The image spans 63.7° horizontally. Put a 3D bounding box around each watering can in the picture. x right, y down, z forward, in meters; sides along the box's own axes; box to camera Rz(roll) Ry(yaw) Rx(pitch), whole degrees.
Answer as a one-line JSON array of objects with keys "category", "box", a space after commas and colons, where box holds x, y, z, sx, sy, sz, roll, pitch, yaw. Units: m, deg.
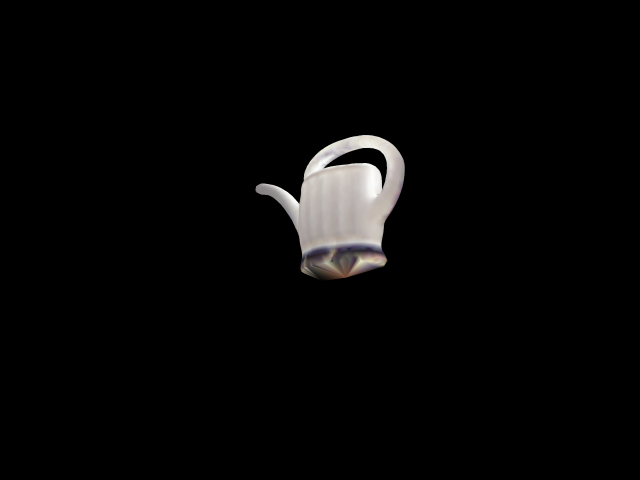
[{"category": "watering can", "box": [0.003, -0.043, 0.850, 0.103, 0.227, 0.345, 14, -20, -40]}]
